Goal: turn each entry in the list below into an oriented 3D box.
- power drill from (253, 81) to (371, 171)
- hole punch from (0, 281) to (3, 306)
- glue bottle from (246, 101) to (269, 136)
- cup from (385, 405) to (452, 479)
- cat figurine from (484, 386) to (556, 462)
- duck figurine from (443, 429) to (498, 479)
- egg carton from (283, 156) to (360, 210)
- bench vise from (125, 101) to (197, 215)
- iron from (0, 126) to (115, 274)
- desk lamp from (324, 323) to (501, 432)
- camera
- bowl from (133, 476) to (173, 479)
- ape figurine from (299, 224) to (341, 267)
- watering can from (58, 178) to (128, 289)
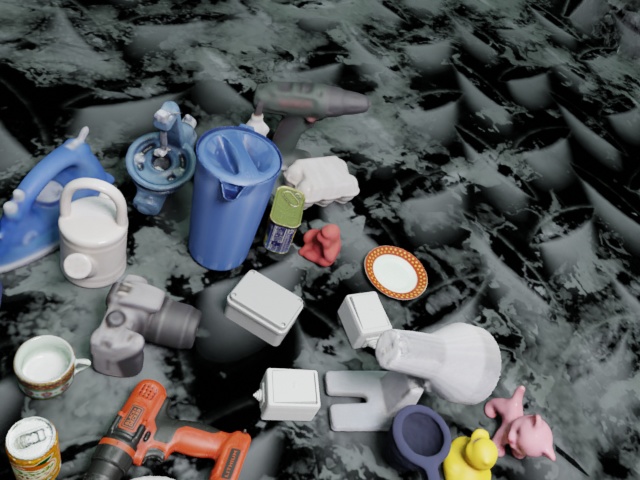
[{"bbox_3d":[-0.033,-0.238,1.185,0.230,0.208,0.075,10,48,-13],"label":"power drill"},{"bbox_3d":[-0.510,0.075,0.803,0.101,0.091,0.108,2,50,-20],"label":"hole punch"},{"bbox_3d":[-0.134,-0.206,1.141,0.078,0.173,0.037,-23,62,-35],"label":"glue bottle"},{"bbox_3d":[0.139,0.317,0.847,0.092,0.095,0.117,2,50,-20],"label":"cup"},{"bbox_3d":[0.328,0.299,0.922,0.067,0.117,0.127,11,47,-12],"label":"cat figurine"},{"bbox_3d":[0.237,0.339,0.873,0.077,0.086,0.104,21,46,-3],"label":"duck figurine"},{"bbox_3d":[0.003,-0.120,1.193,0.151,0.069,0.107,-12,56,-30],"label":"egg carton"},{"bbox_3d":[-0.280,-0.179,1.028,0.122,0.219,0.207,7,49,-16],"label":"bench vise"},{"bbox_3d":[-0.443,-0.071,0.923,0.118,0.141,0.258,25,46,1],"label":"iron"},{"bbox_3d":[0.136,0.205,0.861,0.204,0.213,0.118,4,49,-18],"label":"desk lamp"},{"bbox_3d":[-0.253,0.126,0.854,0.137,0.101,0.143,16,47,-8],"label":"camera"},{"bbox_3d":[-0.205,0.375,0.674,0.168,0.074,0.167,11,48,-12],"label":"bowl"},{"bbox_3d":[0.010,0.004,1.072,0.076,0.092,0.077,-6,53,-26],"label":"ape figurine"},{"bbox_3d":[-0.344,-0.013,0.875,0.101,0.194,0.172,-7,54,-26],"label":"watering can"}]
